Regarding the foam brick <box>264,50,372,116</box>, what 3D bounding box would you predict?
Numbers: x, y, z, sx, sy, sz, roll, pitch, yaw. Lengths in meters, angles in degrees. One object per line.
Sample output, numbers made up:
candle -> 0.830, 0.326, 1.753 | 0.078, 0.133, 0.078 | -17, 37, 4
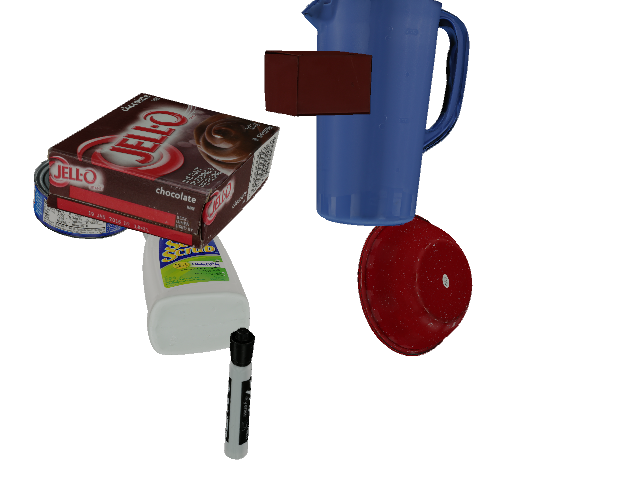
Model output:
foam brick -> -0.002, -0.133, 0.901 | 0.078, 0.051, 0.053 | -6, 15, -33

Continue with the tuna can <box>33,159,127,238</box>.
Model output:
tuna can -> -0.193, -0.037, 0.880 | 0.086, 0.034, 0.086 | 8, 32, -5

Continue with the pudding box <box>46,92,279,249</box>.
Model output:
pudding box -> -0.083, -0.041, 0.584 | 0.090, 0.039, 0.113 | 16, 25, 11

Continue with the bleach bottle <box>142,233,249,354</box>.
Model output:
bleach bottle -> -0.147, 0.026, 1.119 | 0.102, 0.068, 0.251 | -4, 27, -16

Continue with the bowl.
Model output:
bowl -> 0.117, 0.047, 1.178 | 0.161, 0.162, 0.055 | 0, -6, -42

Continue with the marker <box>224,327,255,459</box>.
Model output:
marker -> -0.063, 0.118, 0.824 | 0.020, 0.121, 0.020 | 4, 32, -3

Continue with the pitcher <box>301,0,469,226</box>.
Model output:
pitcher -> 0.066, -0.141, 1.145 | 0.149, 0.243, 0.144 | 7, 9, 24
